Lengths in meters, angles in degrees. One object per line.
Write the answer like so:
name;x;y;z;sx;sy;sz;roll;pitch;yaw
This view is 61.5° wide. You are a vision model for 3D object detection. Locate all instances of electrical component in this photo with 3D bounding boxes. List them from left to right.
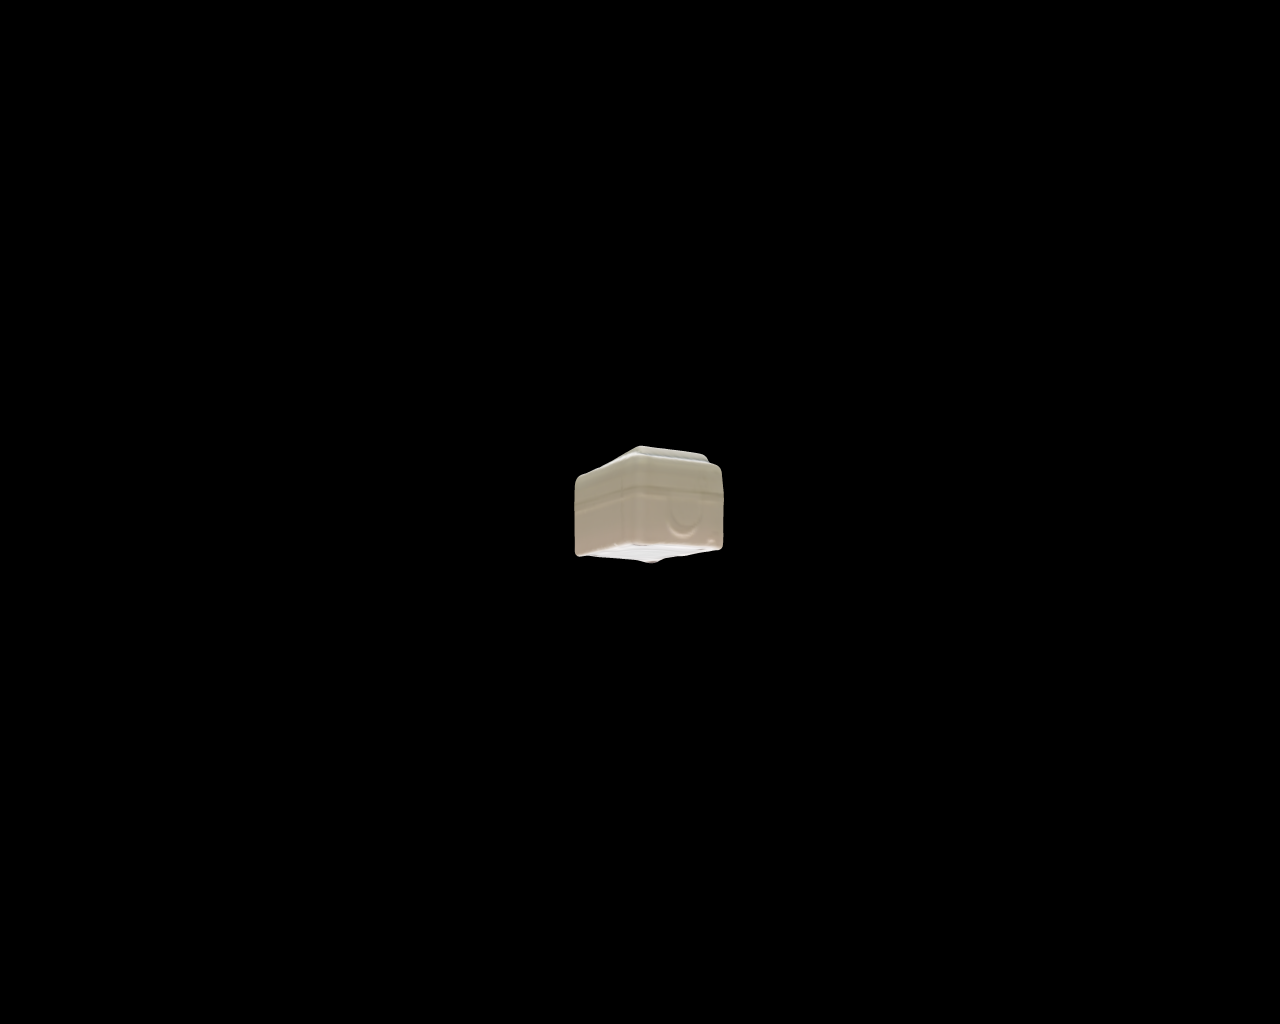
electrical component;0.001;-0.003;0.650;0.062;0.061;0.096;6;-11;-31
